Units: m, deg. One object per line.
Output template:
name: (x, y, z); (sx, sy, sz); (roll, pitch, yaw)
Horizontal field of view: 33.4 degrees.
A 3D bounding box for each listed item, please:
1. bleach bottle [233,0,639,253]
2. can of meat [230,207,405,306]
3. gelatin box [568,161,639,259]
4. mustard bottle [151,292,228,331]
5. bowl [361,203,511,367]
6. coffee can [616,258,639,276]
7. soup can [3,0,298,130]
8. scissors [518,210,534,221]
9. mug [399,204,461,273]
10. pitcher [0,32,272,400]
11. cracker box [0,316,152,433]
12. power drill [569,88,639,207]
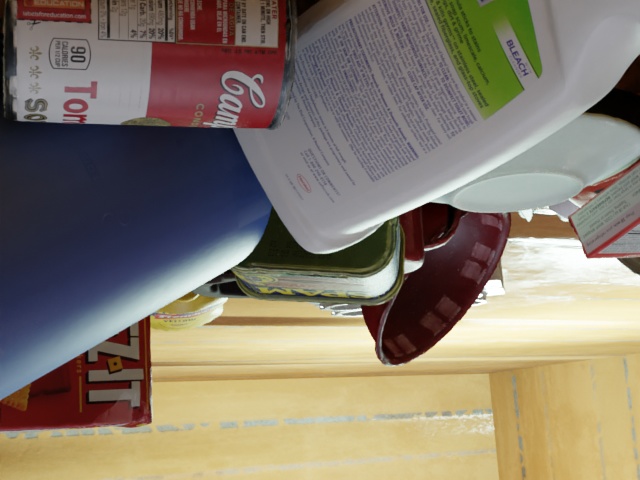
bleach bottle: (0.062, -0.070, 0.397); (0.068, 0.102, 0.251); (-35, -171, -36)
can of meat: (-0.004, 0.001, 0.597); (0.102, 0.057, 0.084); (3, 168, 6)
gelatin box: (0.186, -0.024, 0.552); (0.073, 0.030, 0.089); (-2, 152, -33)
mustard bottle: (-0.139, 0.051, 1.061); (0.096, 0.058, 0.192); (-2, 168, -10)
bowl: (0.082, 0.022, 0.860); (0.055, 0.162, 0.161); (38, -169, 28)
coffee can: (0.271, -0.018, 0.724); (0.140, 0.103, 0.103); (6, 165, -43)
soup can: (-0.065, -0.077, 0.400); (0.102, 0.068, 0.069); (0, 168, -16)
scissors: (0.127, -0.038, 0.769); (0.096, 0.016, 0.202); (12, 173, 0)
mug: (0.035, -0.020, 0.689); (0.117, 0.081, 0.093); (0, 168, -17)
pitcher: (-0.136, -0.012, 0.445); (0.145, 0.149, 0.242); (33, -145, 24)
cracker box: (-0.244, 0.071, 0.848); (0.213, 0.164, 0.072); (2, 170, -28)
power drill: (0.103, -0.056, 0.591); (0.187, 0.057, 0.185); (3, 167, -33)
